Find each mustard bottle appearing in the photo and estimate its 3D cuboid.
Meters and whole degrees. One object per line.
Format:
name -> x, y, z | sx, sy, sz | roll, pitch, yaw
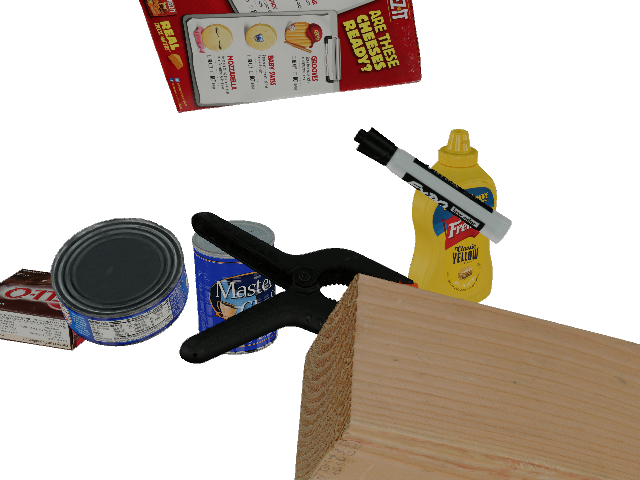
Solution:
mustard bottle -> 0.142, -0.024, 1.133 | 0.096, 0.192, 0.058 | -10, 24, -26

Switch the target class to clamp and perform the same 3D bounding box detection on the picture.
clamp -> -0.021, 0.050, 0.920 | 0.210, 0.164, 0.036 | 9, -44, -1

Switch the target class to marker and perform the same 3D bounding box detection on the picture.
marker -> 0.075, -0.039, 0.725 | 0.121, 0.020, 0.020 | 34, -1, -1

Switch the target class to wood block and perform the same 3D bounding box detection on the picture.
wood block -> 0.099, 0.099, 0.567 | 0.206, 0.091, 0.090 | 14, -39, -12

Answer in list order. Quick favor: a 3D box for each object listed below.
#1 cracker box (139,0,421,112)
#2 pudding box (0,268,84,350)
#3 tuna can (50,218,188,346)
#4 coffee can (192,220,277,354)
cracker box -> -0.034, -0.199, 0.872 | 0.214, 0.072, 0.164 | -7, -45, 8
pudding box -> -0.260, 0.064, 1.012 | 0.114, 0.039, 0.090 | 4, 20, 19
tuna can -> -0.129, 0.027, 0.695 | 0.086, 0.086, 0.034 | 0, -44, 4
coffee can -> -0.107, 0.058, 1.351 | 0.103, 0.140, 0.103 | -1, 24, 0
